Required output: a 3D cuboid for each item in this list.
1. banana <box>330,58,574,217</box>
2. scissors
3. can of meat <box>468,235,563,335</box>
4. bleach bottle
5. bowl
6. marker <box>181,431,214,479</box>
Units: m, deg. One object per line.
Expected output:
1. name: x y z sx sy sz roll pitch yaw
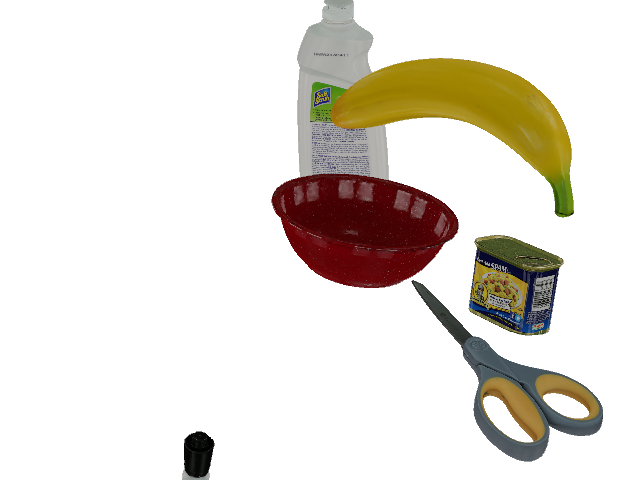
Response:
1. banana: 0.081 -0.079 0.658 0.198 0.069 0.037 28 6 42
2. scissors: 0.133 0.084 0.766 0.096 0.016 0.202 0 32 -9
3. can of meat: 0.214 0.050 1.185 0.057 0.084 0.102 -9 23 -36
4. bleach bottle: 0.027 -0.127 1.111 0.102 0.251 0.068 0 30 1
5. bowl: 0.035 -0.004 0.919 0.162 0.055 0.162 6 24 -3
6. marker: -0.082 0.172 0.689 0.020 0.121 0.020 7 31 -4
